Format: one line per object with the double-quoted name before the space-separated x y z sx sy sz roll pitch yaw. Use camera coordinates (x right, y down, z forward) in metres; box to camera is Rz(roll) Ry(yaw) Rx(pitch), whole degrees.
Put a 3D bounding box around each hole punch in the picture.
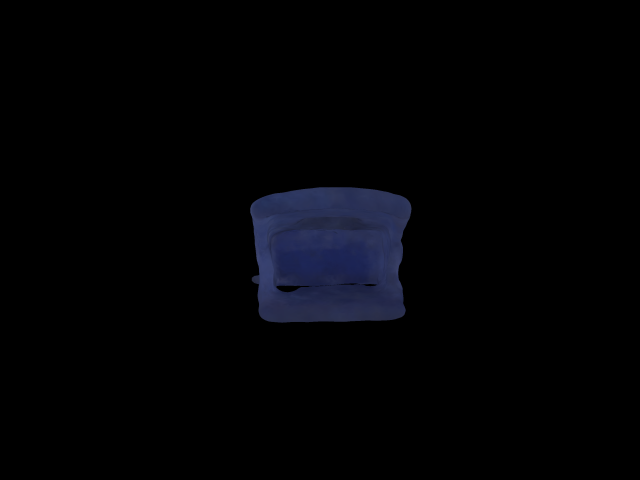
"hole punch" 0.004 0.001 0.400 0.108 0.091 0.101 -1 15 -3
